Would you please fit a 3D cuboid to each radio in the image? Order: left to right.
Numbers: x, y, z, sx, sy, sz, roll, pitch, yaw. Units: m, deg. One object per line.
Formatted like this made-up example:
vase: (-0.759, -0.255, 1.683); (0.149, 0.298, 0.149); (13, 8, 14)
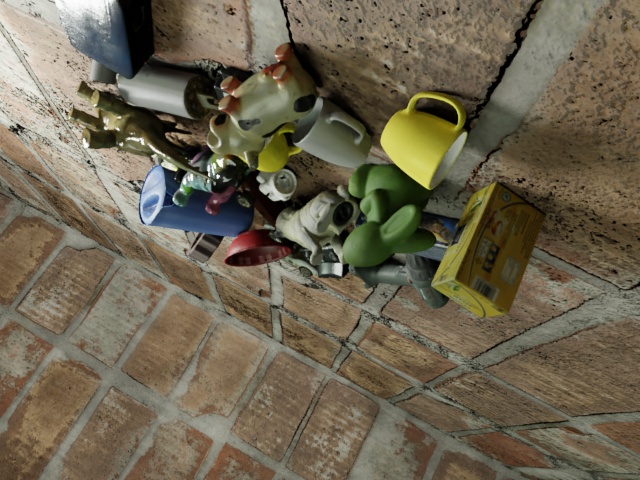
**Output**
radio: (-0.332, -0.355, 0.827); (0.131, 0.073, 0.229); (30, 161, -5)

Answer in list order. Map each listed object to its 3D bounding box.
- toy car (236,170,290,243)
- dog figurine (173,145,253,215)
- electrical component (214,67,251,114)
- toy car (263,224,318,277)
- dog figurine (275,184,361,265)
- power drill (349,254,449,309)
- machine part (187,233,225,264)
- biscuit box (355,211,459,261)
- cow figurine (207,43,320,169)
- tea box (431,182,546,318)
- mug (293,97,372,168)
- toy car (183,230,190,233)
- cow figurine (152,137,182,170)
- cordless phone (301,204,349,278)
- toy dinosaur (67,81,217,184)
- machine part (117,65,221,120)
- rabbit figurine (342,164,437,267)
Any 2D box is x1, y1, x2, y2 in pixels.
toy car: (-0.110, -0.073, 1.162); (0.053, 0.089, 0.202); (12, 155, 34)
dog figurine: (-0.197, -0.157, 1.070); (0.108, 0.192, 0.219); (22, 136, -31)
electrical component: (-0.127, -0.239, 0.855); (0.075, 0.048, 0.119); (23, 158, 15)
toy car: (-0.071, 0.026, 1.354); (0.202, 0.073, 0.056); (25, 140, 12)
dog figurine: (-0.015, -0.054, 1.077); (0.121, 0.172, 0.191); (12, -161, -43)
power drill: (0.167, 0.059, 1.131); (0.208, 0.086, 0.231); (1, 149, 39)
machine part: (-0.281, -0.020, 1.405); (0.056, 0.179, 0.179); (34, 159, -16)
biscuit box: (0.164, -0.015, 0.970); (0.203, 0.059, 0.062); (15, 157, 33)
cow figurine: (-0.089, -0.185, 0.798); (0.195, 0.085, 0.127); (-24, 136, 25)
tea box: (0.244, 0.015, 0.776); (0.098, 0.169, 0.068); (34, 158, -8)
mug: (0.030, -0.158, 0.804); (0.107, 0.081, 0.110); (27, 158, -27)
toy car: (-0.327, -0.098, 1.362); (0.103, 0.162, 0.109); (-39, 110, 20)
cow figurine: (-0.342, -0.186, 1.246); (0.098, 0.068, 0.167); (31, 160, 14)
cordless phone: (-0.003, -0.004, 1.222); (0.184, 0.089, 0.147); (50, 154, -19)
toy dinosaur: (-0.352, -0.211, 1.037); (0.198, 0.105, 0.472); (11, -159, -41)
machine part: (-0.273, -0.265, 0.949); (0.244, 0.079, 0.079); (20, 157, 28)
rabbit figurine: (0.110, -0.024, 0.864); (0.159, 0.170, 0.121); (11, 153, 43)
